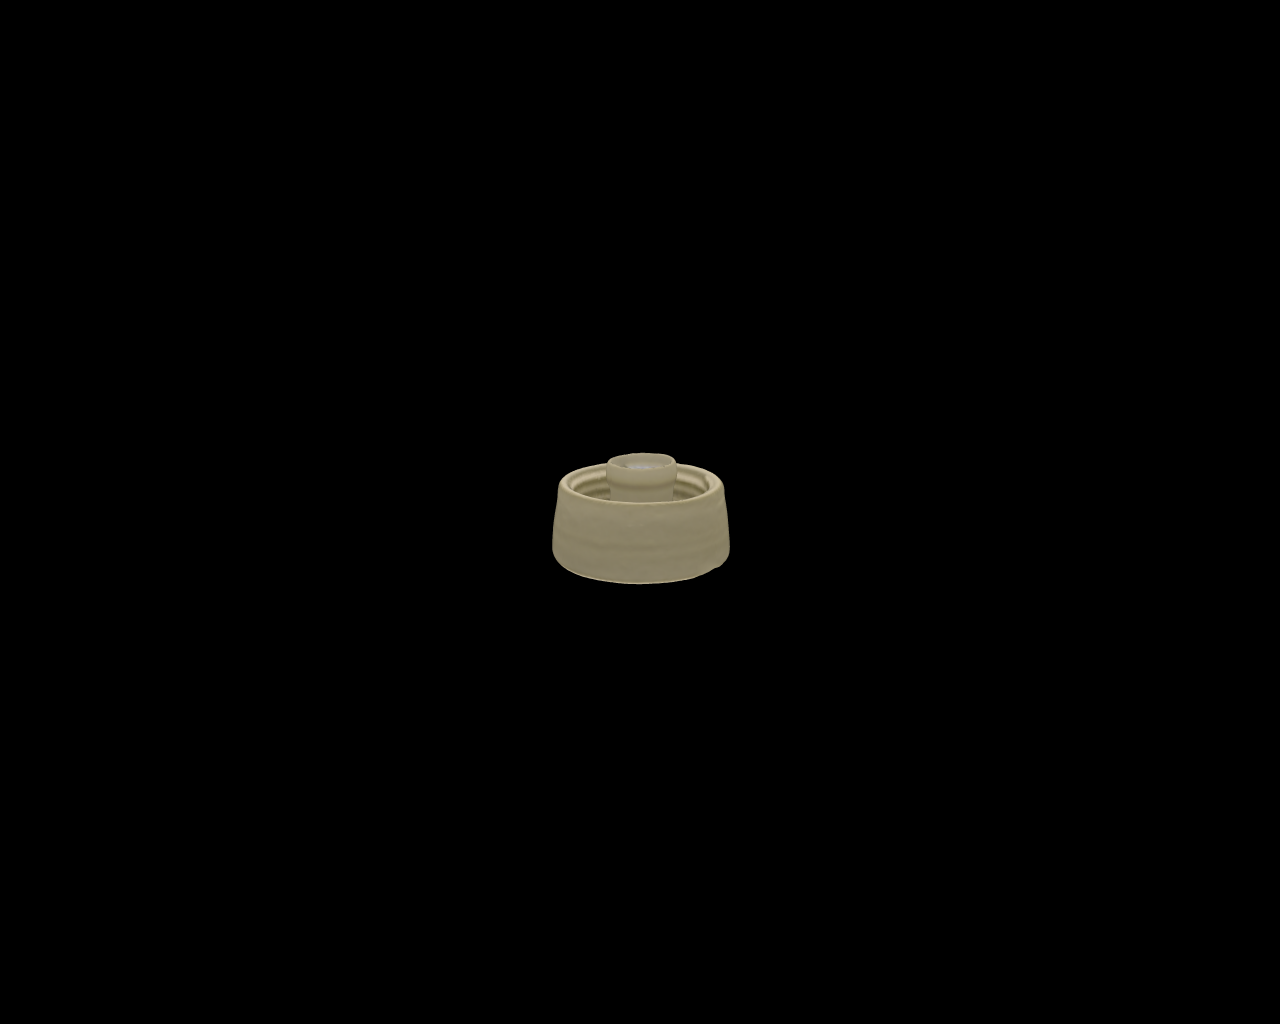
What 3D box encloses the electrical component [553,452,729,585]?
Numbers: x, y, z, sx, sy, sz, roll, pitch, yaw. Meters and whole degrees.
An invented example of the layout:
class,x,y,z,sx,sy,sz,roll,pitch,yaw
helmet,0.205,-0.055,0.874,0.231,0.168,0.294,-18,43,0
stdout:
class,x,y,z,sx,sy,sz,roll,pitch,yaw
electrical component,0.001,-0.003,0.650,0.108,0.060,0.108,0,16,0
